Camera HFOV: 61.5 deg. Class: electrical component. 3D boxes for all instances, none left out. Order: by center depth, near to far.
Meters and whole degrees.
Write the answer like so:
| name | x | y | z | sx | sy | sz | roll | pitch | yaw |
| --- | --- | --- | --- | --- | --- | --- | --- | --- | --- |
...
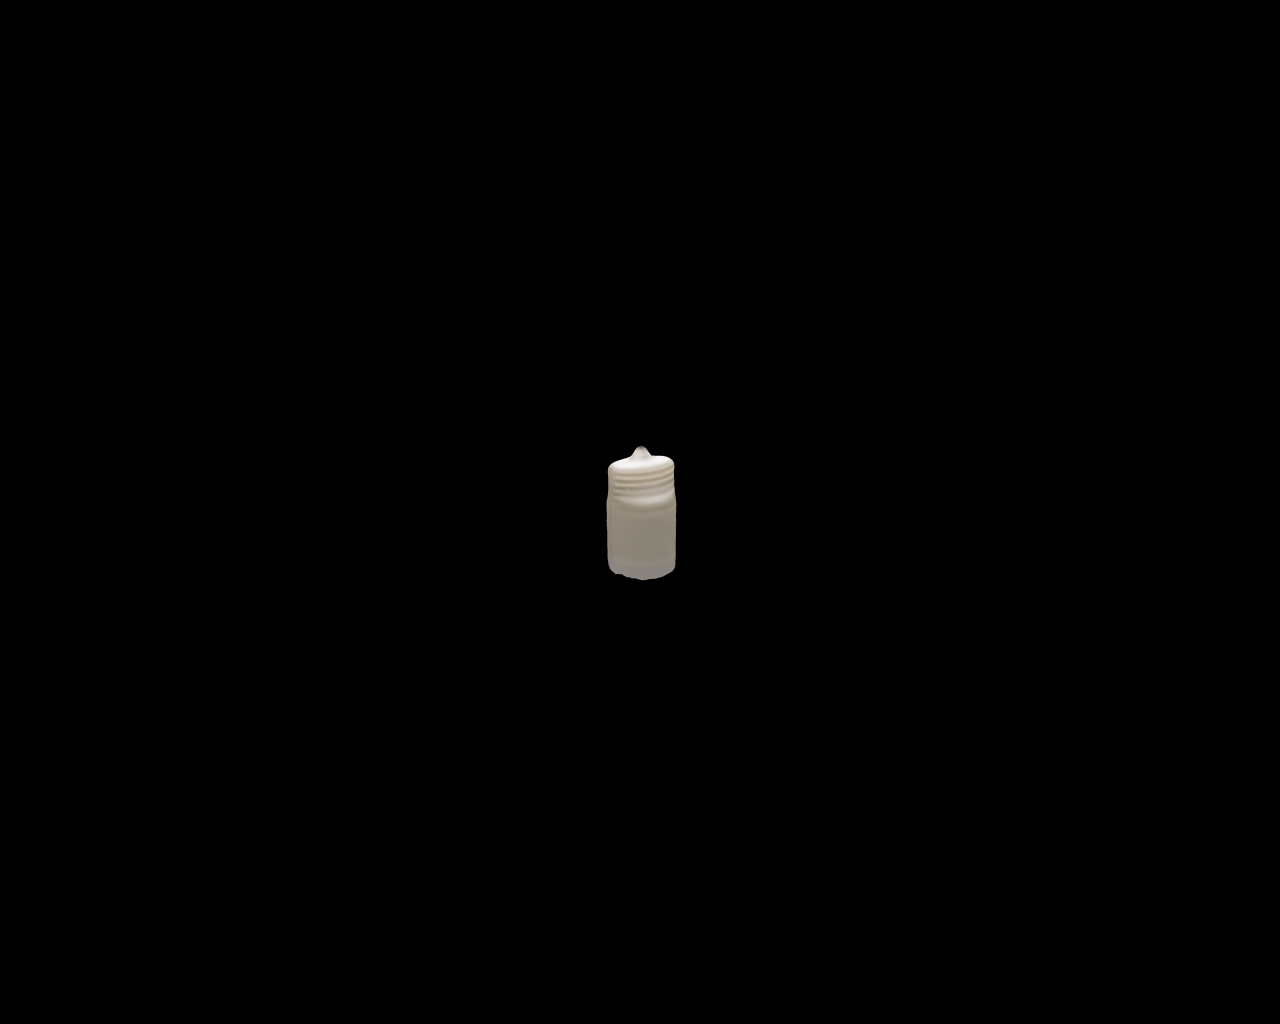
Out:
| name | x | y | z | sx | sy | sz | roll | pitch | yaw |
| --- | --- | --- | --- | --- | --- | --- | --- | --- | --- |
| electrical component | 0.001 | -0.003 | 0.650 | 0.043 | 0.080 | 0.043 | 0 | 20 | 0 |
